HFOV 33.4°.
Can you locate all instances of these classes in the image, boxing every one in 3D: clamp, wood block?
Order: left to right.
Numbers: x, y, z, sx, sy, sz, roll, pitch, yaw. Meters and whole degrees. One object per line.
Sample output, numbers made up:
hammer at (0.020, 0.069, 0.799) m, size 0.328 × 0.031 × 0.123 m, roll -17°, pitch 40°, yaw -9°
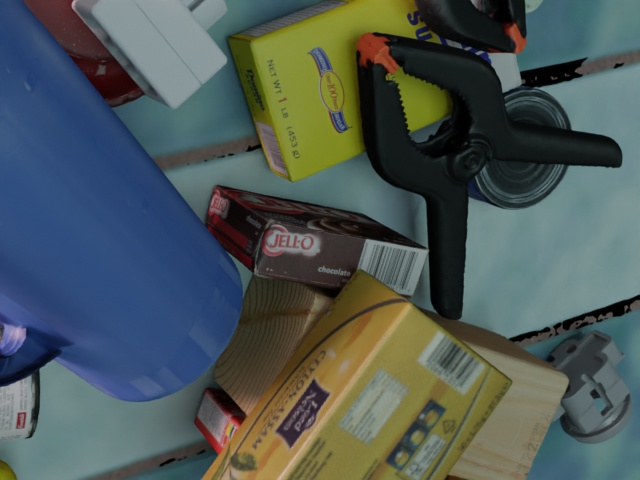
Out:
wood block at (0.048, 0.090, 0.707) m, size 0.205 × 0.091 × 0.090 m, roll 20°, pitch 96°, yaw -28°
clamp at (0.084, -0.046, 0.672) m, size 0.209 × 0.036 × 0.164 m, roll 35°, pitch 99°, yaw -36°
clamp at (0.078, -0.185, 0.623) m, size 0.120 × 0.039 × 0.171 m, roll -53°, pitch 128°, yaw -7°

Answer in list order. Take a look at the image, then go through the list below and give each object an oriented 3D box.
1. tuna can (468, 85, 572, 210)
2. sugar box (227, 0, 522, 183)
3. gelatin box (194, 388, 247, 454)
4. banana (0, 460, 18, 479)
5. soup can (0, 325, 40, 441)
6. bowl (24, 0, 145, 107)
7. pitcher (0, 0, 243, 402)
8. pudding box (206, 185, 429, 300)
tuna can at (0.131, -0.064, 0.734) m, size 0.086 × 0.034 × 0.086 m, roll -7°, pitch 107°, yaw -23°
sugar box at (0.039, -0.112, 0.671) m, size 0.176 × 0.048 × 0.093 m, roll -24°, pitch 113°, yaw -16°
gelatin box at (-0.027, 0.128, 0.692) m, size 0.089 × 0.073 × 0.030 m, roll 16°, pitch 97°, yaw -28°
banana at (-0.223, 0.204, 0.634) m, size 0.069 × 0.037 × 0.198 m, roll 14°, pitch 103°, yaw -52°
soup can at (-0.213, 0.081, 0.594) m, size 0.102 × 0.069 × 0.068 m, roll -1°, pitch 105°, yaw -26°
bowl at (-0.125, -0.146, 0.578) m, size 0.161 × 0.055 × 0.162 m, roll -7°, pitch 108°, yaw -23°
pitcher at (-0.145, -0.007, 0.538) m, size 0.149 × 0.145 × 0.242 m, roll -37°, pitch 134°, yaw 2°
pudding box at (-0.004, 0.001, 0.657) m, size 0.113 × 0.090 × 0.039 m, roll 12°, pitch 101°, yaw -28°
